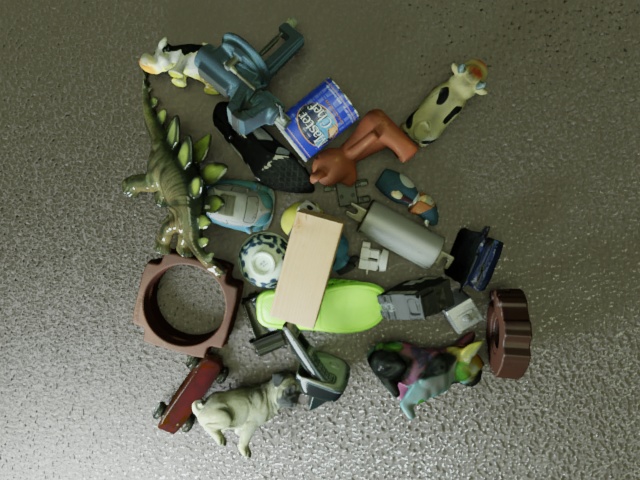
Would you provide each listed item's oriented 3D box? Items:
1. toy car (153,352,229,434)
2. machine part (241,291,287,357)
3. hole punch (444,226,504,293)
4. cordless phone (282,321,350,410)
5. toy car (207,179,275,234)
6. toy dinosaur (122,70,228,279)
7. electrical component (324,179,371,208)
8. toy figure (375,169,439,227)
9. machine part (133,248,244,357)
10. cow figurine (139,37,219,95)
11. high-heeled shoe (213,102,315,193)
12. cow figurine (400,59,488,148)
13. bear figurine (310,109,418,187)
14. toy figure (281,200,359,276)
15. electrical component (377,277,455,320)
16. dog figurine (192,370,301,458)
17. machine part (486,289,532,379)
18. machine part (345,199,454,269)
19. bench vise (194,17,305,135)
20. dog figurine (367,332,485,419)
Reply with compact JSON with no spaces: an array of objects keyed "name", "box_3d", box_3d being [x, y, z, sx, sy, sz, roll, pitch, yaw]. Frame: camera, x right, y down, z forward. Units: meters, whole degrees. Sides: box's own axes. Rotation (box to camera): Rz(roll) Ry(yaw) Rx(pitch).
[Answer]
[{"name":"toy car","box_3d":[-0.281,0.329,1.163,0.089,0.053,0.202,31,98,-22]},{"name":"machine part","box_3d":[-0.127,0.179,1.151,0.084,0.039,0.138,-19,97,9]},{"name":"hole punch","box_3d":[0.325,0.044,1.089,0.092,0.116,0.142,22,97,-9]},{"name":"cordless phone","box_3d":[-0.020,0.234,1.099,0.089,0.146,0.184,-30,95,14]},{"name":"toy car","box_3d":[-0.174,-0.075,1.094,0.162,0.103,0.109,12,95,-1]},{"name":"toy dinosaur","box_3d":[-0.287,-0.134,1.062,0.198,0.105,0.471,-39,72,24]},{"name":"electrical component","box_3d":[0.057,-0.098,1.124,0.094,0.021,0.063,-8,96,2]},{"name":"toy figure","box_3d":[0.185,-0.085,1.097,0.154,0.058,0.064,35,59,-3]},{"name":"machine part","box_3d":[-0.273,0.128,1.126,0.201,0.087,0.201,15,98,1]},{"name":"cow figurine","box_3d":[-0.269,-0.359,1.073,0.167,0.068,0.098,14,82,-14]},{"name":"high-heeled shoe","box_3d":[-0.116,-0.190,1.114,0.248,0.145,0.086,35,111,-31]},{"name":"cow figurine","box_3d":[0.247,-0.272,1.049,0.085,0.127,0.195,42,98,-6]},{"name":"bear figurine","box_3d":[0.079,-0.160,1.070,0.132,0.120,0.196,43,99,-9]},{"name":"toy figure","box_3d":[-0.003,-0.002,1.108,0.089,0.082,0.180,-40,96,3]},{"name":"electrical component","box_3d":[0.201,0.116,1.086,0.134,0.115,0.058,-18,99,-40]},{"name":"dog figurine","box_3d":[-0.148,0.328,1.125,0.172,0.121,0.190,38,91,-32]},{"name":"machine part","box_3d":[0.371,0.186,1.068,0.056,0.179,0.179,1,96,6]},{"name":"machine part","box_3d":[0.165,-0.012,1.102,0.243,0.079,0.079,28,96,0]},{"name":"bench vise","box_3d":[-0.107,-0.324,1.017,0.224,0.128,0.240,37,76,15]},{"name":"dog figurine","box_3d":[0.231,0.249,1.116,0.219,0.108,0.191,-38,91,1]}]
